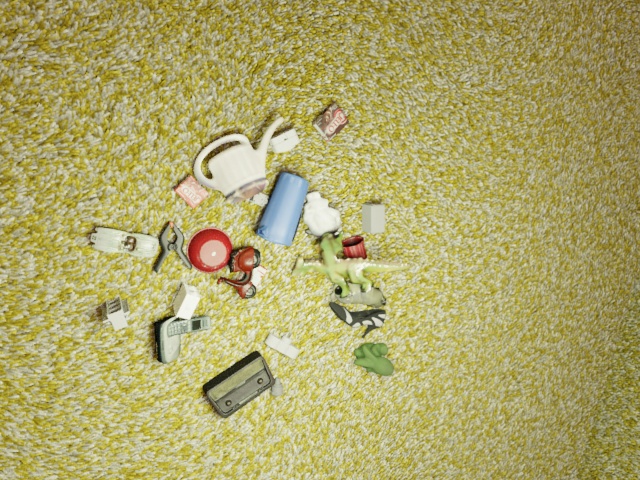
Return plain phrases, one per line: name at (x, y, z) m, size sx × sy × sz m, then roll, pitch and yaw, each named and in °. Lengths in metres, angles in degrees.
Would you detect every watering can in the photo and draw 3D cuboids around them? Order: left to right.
watering can at (-0.238, -0.257, 1.696) m, size 0.349 × 0.103 × 0.225 m, roll -27°, pitch 84°, yaw -7°

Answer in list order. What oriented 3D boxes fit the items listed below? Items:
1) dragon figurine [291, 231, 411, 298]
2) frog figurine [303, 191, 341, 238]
dragon figurine at (0.090, 0.070, 1.827) m, size 0.407 × 0.125 × 0.239 m, roll -21°, pitch 121°, yaw 20°
frog figurine at (0.006, -0.093, 1.843) m, size 0.137 × 0.125 × 0.157 m, roll -5°, pitch 112°, yaw -4°
